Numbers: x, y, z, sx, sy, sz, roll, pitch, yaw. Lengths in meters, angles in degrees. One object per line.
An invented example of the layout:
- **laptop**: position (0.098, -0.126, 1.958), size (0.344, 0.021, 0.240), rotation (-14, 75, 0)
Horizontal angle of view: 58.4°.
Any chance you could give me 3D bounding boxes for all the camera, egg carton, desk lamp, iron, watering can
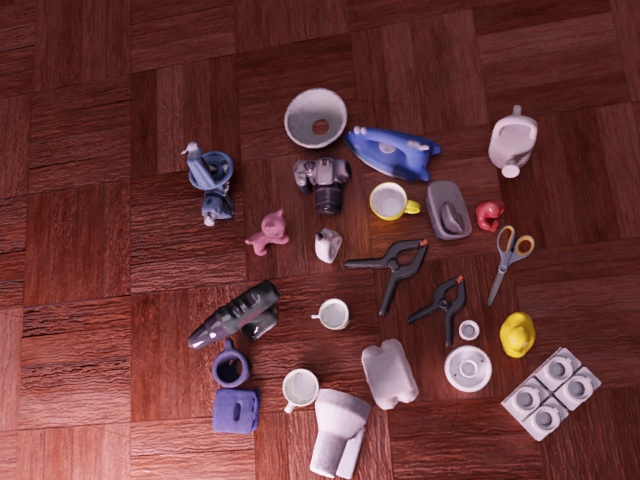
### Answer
- **camera**: position (0.005, -0.138, 1.459), size (0.143, 0.101, 0.137), rotation (-3, 77, 12)
- **egg carton**: position (0.161, 0.315, 1.343), size (0.107, 0.069, 0.150), rotation (-22, 74, 7)
- **desk lamp**: position (0.041, 0.433, 1.268), size (0.117, 0.214, 0.203), rotation (13, 81, 15)
- **iron**: position (0.164, -0.240, 1.425), size (0.257, 0.141, 0.119), rotation (20, 83, 16)
- **watering can**: position (0.453, -0.233, 1.333), size (0.101, 0.194, 0.173), rotation (-15, 75, 9)

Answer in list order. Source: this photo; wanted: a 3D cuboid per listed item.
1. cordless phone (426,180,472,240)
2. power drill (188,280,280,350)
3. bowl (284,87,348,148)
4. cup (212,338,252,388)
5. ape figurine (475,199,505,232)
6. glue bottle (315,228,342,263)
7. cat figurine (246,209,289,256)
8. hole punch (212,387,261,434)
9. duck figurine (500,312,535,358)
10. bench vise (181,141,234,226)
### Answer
- **cordless phone**: position (0.299, -0.082, 1.339), size (0.094, 0.185, 0.147), rotation (-19, 75, 8)
- **power drill**: position (-0.185, 0.189, 1.372), size (0.229, 0.209, 0.075), rotation (-39, 73, 2)
- **bowl**: position (-0.004, -0.311, 1.512), size (0.167, 0.075, 0.167), rotation (-3, 77, 12)
- **cup**: position (-0.209, 0.302, 1.412), size (0.091, 0.095, 0.118), rotation (-12, 76, 10)
- **ape figurine**: position (0.406, -0.068, 1.361), size (0.078, 0.092, 0.076), rotation (-35, 73, 3)
- **glue bottle**: position (0.013, 0.005, 1.388), size (0.037, 0.173, 0.078), rotation (24, 84, 16)
- **cat figurine**: position (-0.132, -0.022, 1.454), size (0.128, 0.118, 0.067), rotation (-31, 73, 4)
- **hole punch**: position (-0.201, 0.411, 1.389), size (0.101, 0.091, 0.109), rotation (2, 78, 13)
- **duck figurine**: position (0.450, 0.212, 1.294), size (0.077, 0.086, 0.105), rotation (13, 81, 15)
- **bench vise**: position (-0.275, -0.151, 1.460), size (0.121, 0.220, 0.207), rotation (-20, 74, 8)
